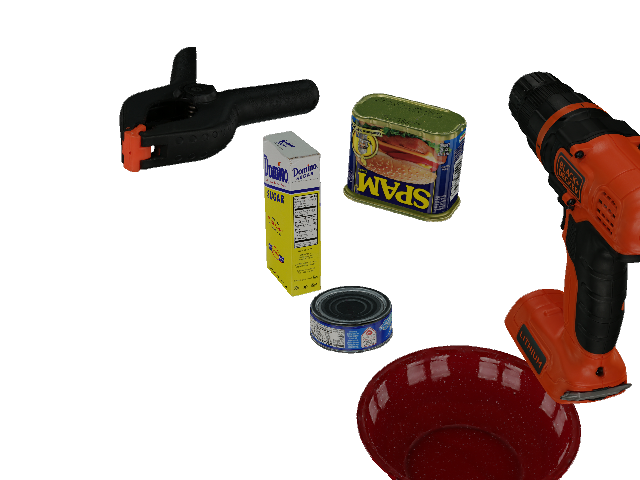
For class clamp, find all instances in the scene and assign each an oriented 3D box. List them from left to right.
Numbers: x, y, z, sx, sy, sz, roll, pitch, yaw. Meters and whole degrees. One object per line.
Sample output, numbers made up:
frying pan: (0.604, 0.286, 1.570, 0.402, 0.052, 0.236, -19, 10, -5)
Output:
clamp: (-0.093, -0.097, 0.758, 0.120, 0.039, 0.171, 19, 30, 30)

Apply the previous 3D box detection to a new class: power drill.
power drill: (0.166, -0.001, 0.710, 0.057, 0.188, 0.184, -9, 36, -10)

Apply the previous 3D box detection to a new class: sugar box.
sugar box: (-0.034, -0.032, 1.271, 0.048, 0.176, 0.093, -13, 26, -20)

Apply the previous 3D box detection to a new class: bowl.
bowl: (0.107, 0.149, 0.789, 0.162, 0.055, 0.162, -1, 35, 0)

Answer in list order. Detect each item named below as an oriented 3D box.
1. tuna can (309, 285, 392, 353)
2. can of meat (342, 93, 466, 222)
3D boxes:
tuna can: (0.031, 0.080, 1.096, 0.086, 0.034, 0.086, -2, 25, 1)
can of meat: (0.074, -0.073, 0.926, 0.102, 0.084, 0.057, 17, 35, 21)
